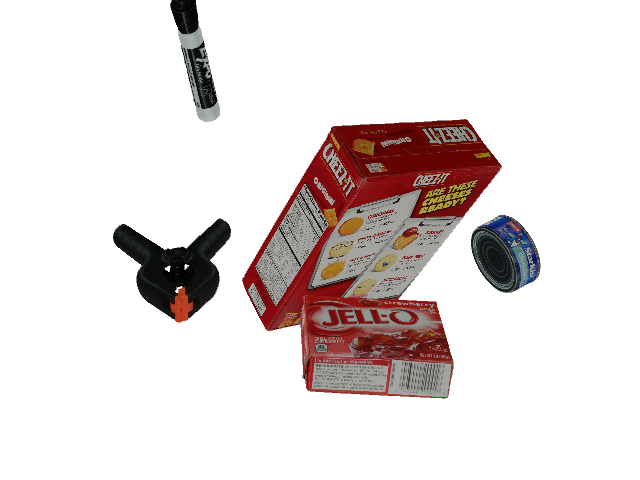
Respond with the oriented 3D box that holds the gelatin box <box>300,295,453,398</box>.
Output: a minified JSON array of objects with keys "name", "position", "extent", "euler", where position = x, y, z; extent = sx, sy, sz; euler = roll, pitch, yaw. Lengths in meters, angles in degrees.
[{"name":"gelatin box","position":[0.033,0.064,0.661],"extent":[0.089,0.030,0.073],"euler":[4,26,-5]}]

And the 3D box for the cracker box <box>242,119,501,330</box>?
[{"name":"cracker box","position":[0.042,-0.015,0.988],"extent":[0.163,0.072,0.214],"euler":[-8,-35,-37]}]

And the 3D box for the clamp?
[{"name":"clamp","position":[-0.133,0.023,1.055],"extent":[0.120,0.039,0.171],"euler":[-13,33,-14]}]

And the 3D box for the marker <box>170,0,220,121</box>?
[{"name":"marker","position":[-0.095,-0.138,0.811],"extent":[0.020,0.020,0.121],"euler":[0,-36,6]}]

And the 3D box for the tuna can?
[{"name":"tuna can","position":[0.211,0.016,1.224],"extent":[0.033,0.086,0.086],"euler":[-26,10,-21]}]
